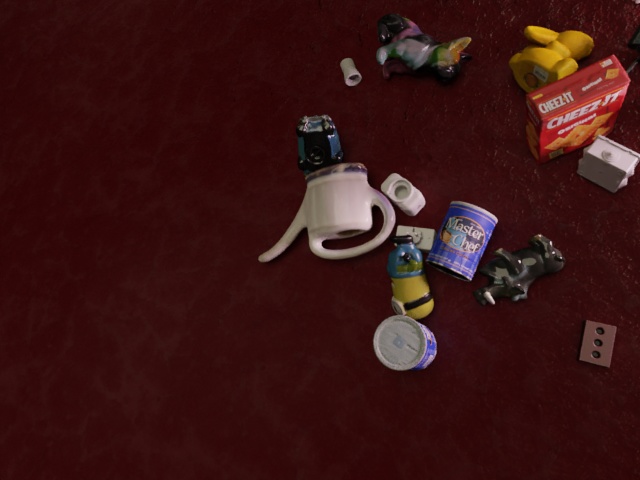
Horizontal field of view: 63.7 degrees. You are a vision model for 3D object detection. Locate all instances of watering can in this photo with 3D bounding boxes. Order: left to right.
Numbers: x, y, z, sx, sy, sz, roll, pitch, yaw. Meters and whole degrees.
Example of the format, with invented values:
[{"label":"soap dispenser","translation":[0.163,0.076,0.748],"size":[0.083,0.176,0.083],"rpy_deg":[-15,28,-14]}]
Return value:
[{"label":"watering can","translation":[0.004,-0.061,1.208],"size":[0.346,0.103,0.227],"rpy_deg":[-9,73,21]}]
